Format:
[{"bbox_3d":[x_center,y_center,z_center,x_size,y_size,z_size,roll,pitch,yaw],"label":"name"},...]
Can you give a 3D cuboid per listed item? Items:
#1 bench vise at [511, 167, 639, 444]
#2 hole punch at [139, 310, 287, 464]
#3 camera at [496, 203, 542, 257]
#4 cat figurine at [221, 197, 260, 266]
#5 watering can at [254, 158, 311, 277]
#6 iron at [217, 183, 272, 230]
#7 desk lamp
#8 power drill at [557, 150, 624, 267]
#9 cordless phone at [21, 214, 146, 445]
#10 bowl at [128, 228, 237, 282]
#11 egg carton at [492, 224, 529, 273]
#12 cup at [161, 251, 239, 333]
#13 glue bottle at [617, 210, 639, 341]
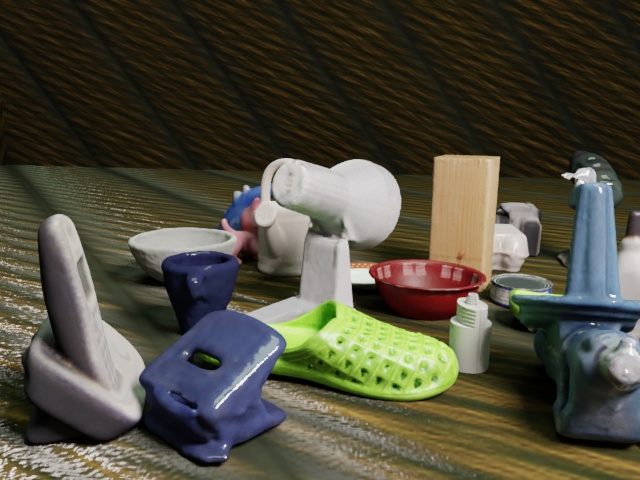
[{"bbox_3d":[0.252,0.051,0.508,0.121,0.220,0.207,-1,12,-8],"label":"bench vise"},{"bbox_3d":[-0.089,0.117,0.481,0.108,0.091,0.101,11,16,40],"label":"hole punch"},{"bbox_3d":[0.378,-0.030,1.187,0.136,0.101,0.143,2,12,5],"label":"camera"},{"bbox_3d":[-0.133,-0.021,1.060,0.067,0.118,0.128,12,17,43],"label":"cat figurine"},{"bbox_3d":[-0.057,-0.040,0.976,0.101,0.194,0.173,0,12,-3],"label":"watering can"},{"bbox_3d":[-0.098,-0.053,1.159,0.258,0.141,0.119,3,12,10],"label":"iron"},{"bbox_3d":[0.007,0.003,0.730,0.117,0.213,0.204,10,15,37],"label":"desk lamp"},{"bbox_3d":[0.494,-0.057,1.062,0.075,0.208,0.230,3,12,9],"label":"power drill"},{"bbox_3d":[-0.203,0.064,0.494,0.094,0.185,0.147,-3,13,-18],"label":"cordless phone"},{"bbox_3d":[-0.217,0.030,0.918,0.167,0.075,0.167,1,12,0],"label":"bowl"},{"bbox_3d":[0.323,0.012,1.060,0.107,0.069,0.150,2,12,4],"label":"egg carton"},{"bbox_3d":[-0.143,0.070,0.686,0.092,0.095,0.117,-1,12,-7],"label":"cup"},{"bbox_3d":[0.327,0.055,0.608,0.078,0.173,0.037,6,13,22],"label":"glue bottle"}]
